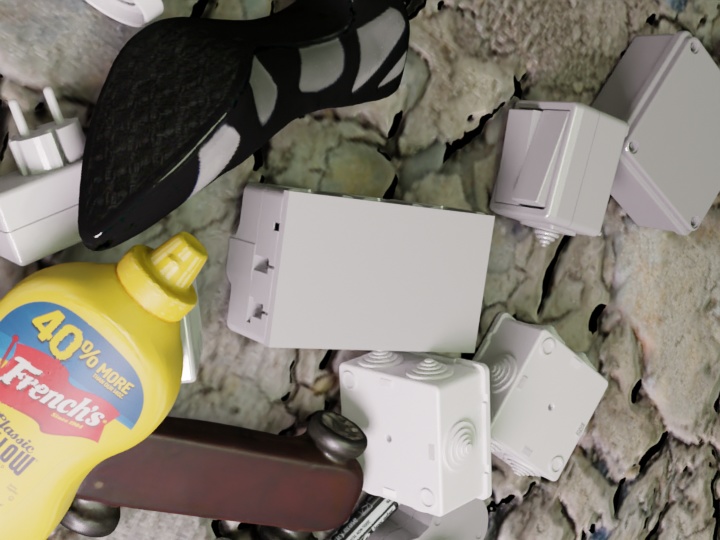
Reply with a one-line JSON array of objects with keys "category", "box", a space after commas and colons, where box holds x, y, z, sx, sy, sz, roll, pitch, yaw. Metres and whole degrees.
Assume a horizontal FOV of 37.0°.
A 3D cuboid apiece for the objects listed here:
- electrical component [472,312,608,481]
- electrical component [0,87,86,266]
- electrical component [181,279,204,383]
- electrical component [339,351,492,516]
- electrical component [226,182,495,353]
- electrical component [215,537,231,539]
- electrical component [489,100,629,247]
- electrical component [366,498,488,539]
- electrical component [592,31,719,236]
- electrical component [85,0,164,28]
[{"category": "electrical component", "box": [0.120, 0.091, 0.763, 0.100, 0.048, 0.099, 38, 78, -33]}, {"category": "electrical component", "box": [-0.156, -0.055, 0.553, 0.083, 0.047, 0.075, -27, 112, -27]}, {"category": "electrical component", "box": [-0.127, 0.032, 0.583, 0.077, 0.065, 0.047, -6, 103, -3]}, {"category": "electrical component", "box": [0.033, 0.099, 0.678, 0.048, 0.100, 0.099, -15, 107, -44]}, {"category": "electrical component", "box": [0.000, 0.000, 0.658, 0.150, 0.062, 0.089, 4, 96, -34]}, {"category": "electrical component", "box": [-0.068, 0.217, 0.656, 0.050, 0.056, 0.089, 16, 89, -35]}, {"category": "electrical component", "box": [0.131, -0.064, 0.733, 0.061, 0.062, 0.096, 14, 91, -35]}, {"category": "electrical component", "box": [0.036, 0.201, 0.711, 0.138, 0.074, 0.052, -41, 118, -21]}, {"category": "electrical component", "box": [0.225, -0.100, 0.793, 0.109, 0.056, 0.108, 41, 76, -32]}, {"category": "electrical component", "box": [-0.117, -0.163, 0.554, 0.078, 0.058, 0.057, 37, 75, -33]}]
